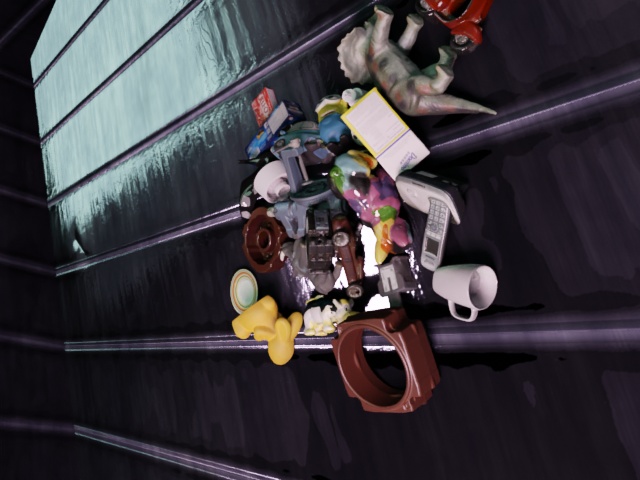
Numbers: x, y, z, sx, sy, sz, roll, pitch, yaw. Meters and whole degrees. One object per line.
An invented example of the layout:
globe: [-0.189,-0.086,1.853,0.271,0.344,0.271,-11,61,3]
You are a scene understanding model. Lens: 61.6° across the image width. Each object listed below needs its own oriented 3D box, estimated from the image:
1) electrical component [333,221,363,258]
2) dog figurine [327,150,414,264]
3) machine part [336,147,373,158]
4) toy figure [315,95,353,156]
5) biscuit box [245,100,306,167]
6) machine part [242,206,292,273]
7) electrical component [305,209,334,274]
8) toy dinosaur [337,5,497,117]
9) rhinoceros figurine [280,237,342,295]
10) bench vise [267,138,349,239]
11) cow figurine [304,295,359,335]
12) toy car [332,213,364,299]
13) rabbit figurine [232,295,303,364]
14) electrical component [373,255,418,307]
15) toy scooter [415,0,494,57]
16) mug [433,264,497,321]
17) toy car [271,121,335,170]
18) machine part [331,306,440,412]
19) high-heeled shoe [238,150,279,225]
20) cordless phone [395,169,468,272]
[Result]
electrical component: [0.061,-0.002,1.256,0.078,0.045,0.102,19,104,25]
dog figurine: [0.111,-0.062,1.116,0.108,0.191,0.219,-39,45,31]
machine part: [0.089,-0.193,1.218,0.139,0.084,0.039,10,117,55]
toy figure: [0.033,-0.260,1.233,0.089,0.082,0.180,87,174,-49]
biscuit box: [-0.124,-0.281,1.449,0.202,0.063,0.059,-44,58,36]
machine part: [-0.141,0.000,1.459,0.179,0.056,0.179,-1,88,46]
electrical component: [-0.002,-0.004,1.209,0.134,0.058,0.115,95,171,-50]
toy dinosaur: [0.173,-0.337,1.109,0.405,0.131,0.192,58,145,22]
rhinoceros figurine: [-0.024,0.057,1.327,0.191,0.073,0.112,42,128,37]
bench vise: [-0.047,-0.126,1.290,0.224,0.129,0.240,3,120,39]
cow figurine: [0.030,0.169,1.265,0.167,0.068,0.098,-23,66,43]
toy car: [0.065,0.036,1.176,0.089,0.053,0.201,-94,-11,-62]
rabbit figurine: [-0.117,0.235,1.402,0.162,0.122,0.173,-35,78,30]
electrical component: [0.164,0.097,1.136,0.075,0.047,0.119,-30,67,42]
toy scooter: [0.272,-0.455,1.032,0.135,0.075,0.184,-50,58,33]
mug: [0.267,0.093,1.014,0.107,0.081,0.109,12,105,57]
toy car: [-0.037,-0.244,1.330,0.162,0.109,0.103,-5,67,38]
machine part: [0.129,0.247,1.104,0.202,0.087,0.201,-17,92,43]
high-heeled shoe: [-0.152,-0.139,1.493,0.086,0.145,0.248,-93,4,-49]
cordless phone: [0.212,-0.040,1.075,0.147,0.089,0.184,27,118,43]
